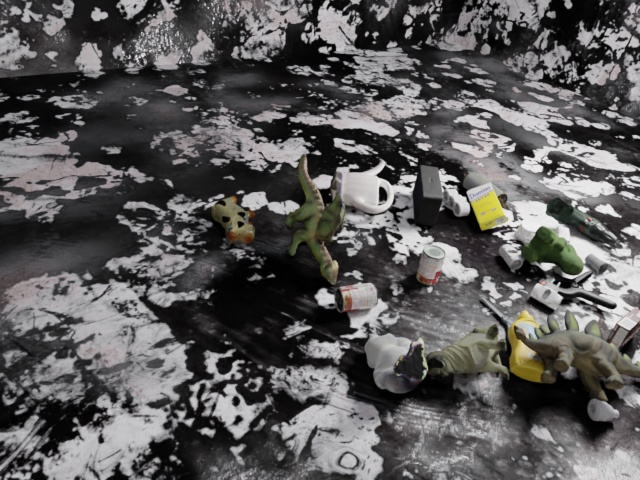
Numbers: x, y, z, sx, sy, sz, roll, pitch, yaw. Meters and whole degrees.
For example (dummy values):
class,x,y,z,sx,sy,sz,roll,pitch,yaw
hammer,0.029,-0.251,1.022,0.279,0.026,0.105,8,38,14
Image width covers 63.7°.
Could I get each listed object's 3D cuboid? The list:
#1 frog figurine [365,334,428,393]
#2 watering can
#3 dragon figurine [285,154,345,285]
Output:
class,x,y,z,sx,sy,sz,roll,pitch,yaw
frog figurine,0.167,0.286,1.206,0.158,0.121,0.140,-11,38,53
watering can,0.149,-0.201,1.854,0.224,0.101,0.356,6,36,-1
dragon figurine,0.005,-0.075,1.499,0.122,0.413,0.241,2,-8,-36
